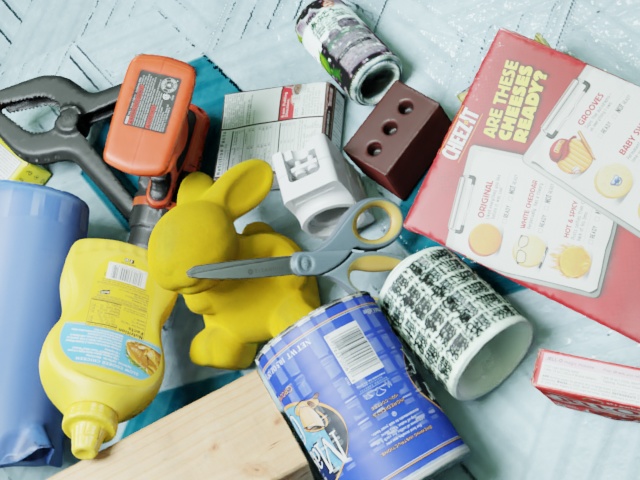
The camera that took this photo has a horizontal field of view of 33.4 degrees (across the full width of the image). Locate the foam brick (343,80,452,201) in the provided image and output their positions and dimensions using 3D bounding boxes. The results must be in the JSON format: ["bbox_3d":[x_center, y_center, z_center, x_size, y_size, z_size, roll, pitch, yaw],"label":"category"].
[{"bbox_3d":[0.068,-0.085,0.907,0.053,0.051,0.078,35,87,32],"label":"foam brick"}]

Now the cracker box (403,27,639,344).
[{"bbox_3d":[0.195,-0.034,0.775,0.214,0.072,0.164,27,94,18],"label":"cracker box"}]

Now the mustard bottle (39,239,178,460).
[{"bbox_3d":[-0.169,0.088,0.844,0.191,0.096,0.058,-88,23,-45],"label":"mustard bottle"}]

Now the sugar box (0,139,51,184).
[{"bbox_3d":[-0.365,-0.028,1.095,0.093,0.048,0.176,39,91,31],"label":"sugar box"}]

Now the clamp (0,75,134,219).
[{"bbox_3d":[-0.234,-0.121,1.052,0.210,0.036,0.164,18,74,13],"label":"clamp"}]

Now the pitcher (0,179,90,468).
[{"bbox_3d":[-0.282,0.075,0.940,0.149,0.145,0.243,8,82,-4],"label":"pitcher"}]

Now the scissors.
[{"bbox_3d":[-0.005,0.001,0.833,0.016,0.201,0.096,-12,68,59],"label":"scissors"}]

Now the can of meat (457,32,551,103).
[{"bbox_3d":[0.171,-0.103,0.863,0.084,0.057,0.102,-35,59,11],"label":"can of meat"}]

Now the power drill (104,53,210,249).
[{"bbox_3d":[-0.141,-0.060,0.918,0.057,0.188,0.184,12,73,0],"label":"power drill"}]

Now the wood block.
[{"bbox_3d":[-0.114,0.198,0.816,0.206,0.091,0.090,-27,58,-9],"label":"wood block"}]

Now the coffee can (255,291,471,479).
[{"bbox_3d":[0.030,0.123,0.788,0.103,0.102,0.140,-35,74,9],"label":"coffee can"}]

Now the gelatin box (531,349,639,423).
[{"bbox_3d":[0.201,0.106,0.751,0.089,0.073,0.030,8,75,28],"label":"gelatin box"}]

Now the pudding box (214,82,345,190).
[{"bbox_3d":[-0.037,-0.093,0.969,0.114,0.039,0.090,-5,69,26],"label":"pudding box"}]
